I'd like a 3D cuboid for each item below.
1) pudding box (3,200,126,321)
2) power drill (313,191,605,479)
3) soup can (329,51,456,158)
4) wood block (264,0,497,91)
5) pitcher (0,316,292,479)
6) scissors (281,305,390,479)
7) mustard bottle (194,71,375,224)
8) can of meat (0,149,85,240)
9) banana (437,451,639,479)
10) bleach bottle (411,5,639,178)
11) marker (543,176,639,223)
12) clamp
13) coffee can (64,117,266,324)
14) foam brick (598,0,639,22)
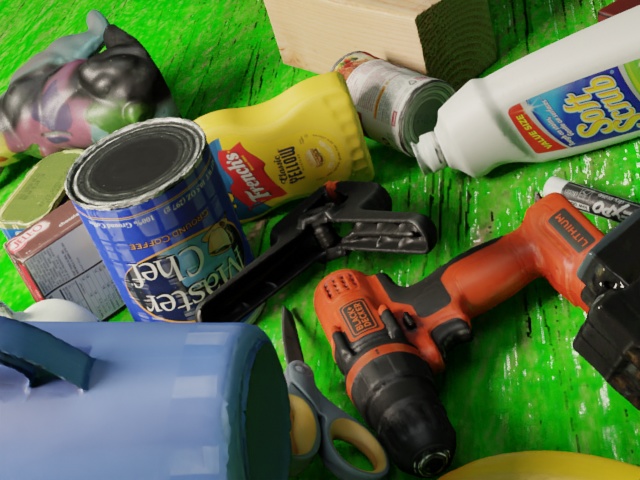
[{"bbox_3d":[-0.172,0.013,0.819,0.113,0.090,0.039,-35,41,-21],"label":"pudding box"},{"bbox_3d":[0.099,0.052,0.669,0.187,0.057,0.184,-23,36,-4],"label":"power drill"},{"bbox_3d":[0.059,-0.113,0.890,0.068,0.068,0.102,-36,40,-21],"label":"soup can"},{"bbox_3d":[0.052,-0.203,0.989,0.090,0.091,0.206,-39,40,-25],"label":"wood block"},{"bbox_3d":[-0.145,0.095,0.546,0.243,0.145,0.149,-4,3,12],"label":"pitcher"},{"bbox_3d":[0.003,0.099,0.678,0.096,0.016,0.201,25,20,-1],"label":"scissors"},{"bbox_3d":[-0.059,-0.062,0.855,0.191,0.096,0.058,-18,37,3],"label":"mustard bottle"},{"bbox_3d":[-0.209,-0.013,0.873,0.058,0.084,0.102,-2,40,23],"label":"can of meat"},{"bbox_3d":[0.150,0.144,0.544,0.198,0.037,0.069,19,51,40],"label":"banana"},{"bbox_3d":[0.193,-0.104,0.806,0.251,0.102,0.068,-22,40,8],"label":"bleach bottle"},{"bbox_3d":[0.210,-0.020,0.742,0.020,0.020,0.121,-40,41,-25],"label":"marker"},{"bbox_3d":[-0.005,0.001,0.748,0.164,0.036,0.210,-23,14,6],"label":"clamp"},{"bbox_3d":[-0.106,-0.002,0.763,0.103,0.140,0.103,-13,37,9],"label":"coffee can"},{"bbox_3d":[0.275,-0.167,0.873,0.053,0.051,0.078,-31,37,-17],"label":"foam brick"}]
